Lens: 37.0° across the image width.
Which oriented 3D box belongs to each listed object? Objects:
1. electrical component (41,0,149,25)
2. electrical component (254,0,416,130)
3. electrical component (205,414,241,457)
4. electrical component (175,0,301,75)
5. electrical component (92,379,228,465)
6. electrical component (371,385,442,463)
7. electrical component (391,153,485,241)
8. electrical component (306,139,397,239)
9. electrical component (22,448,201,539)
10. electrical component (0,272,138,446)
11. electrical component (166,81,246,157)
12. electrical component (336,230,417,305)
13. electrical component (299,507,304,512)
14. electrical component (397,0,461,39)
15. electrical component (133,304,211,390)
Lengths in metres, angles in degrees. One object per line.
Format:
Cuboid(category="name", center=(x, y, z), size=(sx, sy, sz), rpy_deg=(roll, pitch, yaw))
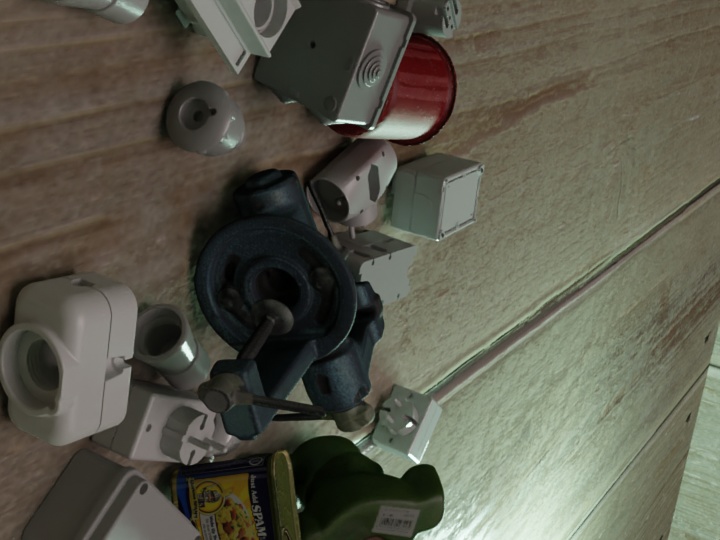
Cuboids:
Cuboid(category="electrical component", center=(-0.148, -0.161, 0.599), size=(0.065, 0.044, 0.044), rpy_deg=(8, 99, -67))
Cuboid(category="electrical component", center=(-0.020, -0.158, 0.767), size=(0.048, 0.100, 0.099), rpy_deg=(-5, 122, -56))
Cuboid(category="electrical component", center=(-0.110, 0.123, 0.829), size=(0.048, 0.048, 0.062), rpy_deg=(-67, 159, -11))
Cuboid(category="electrical component", center=(-0.092, -0.191, 0.657), size=(0.078, 0.063, 0.121), rpy_deg=(-62, 151, -19))
Cuboid(category="electrical component", center=(-0.128, 0.113, 0.754), size=(0.083, 0.076, 0.047), rpy_deg=(24, 85, -62))
Cuboid(category="electrical component", center=(0.043, 0.155, 1.120), size=(0.065, 0.047, 0.076), rpy_deg=(-64, 151, -15))
Cuboid(category="electrical component", center=(0.074, -0.074, 1.029), size=(0.096, 0.061, 0.061), rpy_deg=(-27, 128, -54))
Cuboid(category="electrical component", center=(-0.005, -0.063, 0.910), size=(0.077, 0.043, 0.079), rpy_deg=(-47, 143, -40))
Cuboid(category="electrical component", center=(-0.168, 0.185, 0.743), size=(0.078, 0.057, 0.113), rpy_deg=(-59, 149, -24))
Cuboid(category="electrical component", center=(-0.178, 0.054, 0.653), size=(0.059, 0.054, 0.095), rpy_deg=(-16, 120, -58))
Cuboid(category="electrical component", center=(-0.097, -0.097, 0.724), size=(0.062, 0.048, 0.048), rpy_deg=(23, 85, -69))
Cuboid(category="electrical component", center=(0.000, 0.000, 0.938), size=(0.089, 0.056, 0.050), rpy_deg=(-19, 124, -53))
Cuboid(category="electrical component", center=(-0.021, 0.234, 1.049), size=(0.083, 0.047, 0.075), rpy_deg=(-61, 150, -21))
Cuboid(category="electrical component", center=(0.060, -0.222, 0.933), size=(0.040, 0.046, 0.040), rpy_deg=(-38, 137, -47))
Cuboid(category="electrical component", center=(-0.131, 0.057, 0.756), size=(0.044, 0.044, 0.065), rpy_deg=(-61, 155, -20))
